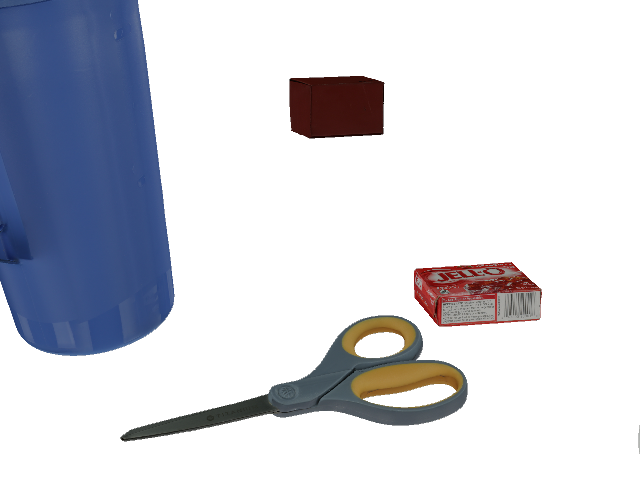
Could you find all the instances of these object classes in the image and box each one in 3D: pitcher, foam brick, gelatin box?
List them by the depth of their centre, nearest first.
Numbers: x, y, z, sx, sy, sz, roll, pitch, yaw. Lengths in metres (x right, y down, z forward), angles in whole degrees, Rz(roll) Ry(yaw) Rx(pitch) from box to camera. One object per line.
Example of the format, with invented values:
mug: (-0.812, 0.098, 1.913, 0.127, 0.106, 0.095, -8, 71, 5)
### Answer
pitcher: (-0.169, -0.048, 0.663, 0.149, 0.243, 0.145, -11, 28, -9)
gelatin box: (0.128, 0.043, 0.881, 0.089, 0.030, 0.073, -3, 16, -8)
foam brick: (0.015, -0.127, 1.010, 0.078, 0.051, 0.053, -5, 17, -22)

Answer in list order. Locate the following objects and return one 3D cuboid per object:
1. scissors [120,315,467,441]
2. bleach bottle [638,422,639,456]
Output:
scissors: (-0.014, 0.081, 0.635, 0.201, 0.016, 0.096, -1, 35, -5)
bleach bottle: (0.284, 0.081, 0.716, 0.103, 0.068, 0.250, 12, 23, 23)
